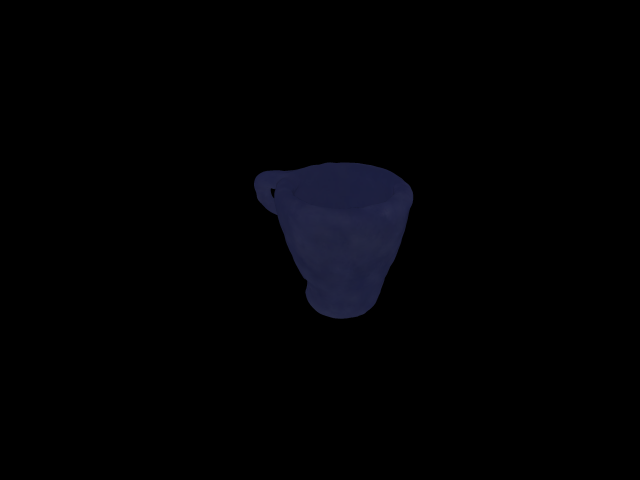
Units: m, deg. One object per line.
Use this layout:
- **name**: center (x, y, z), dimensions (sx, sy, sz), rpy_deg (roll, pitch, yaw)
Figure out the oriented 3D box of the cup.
- **cup**: center (0.004, 0.001, 0.400), dimensions (0.117, 0.095, 0.092), rpy_deg (16, 32, 27)
